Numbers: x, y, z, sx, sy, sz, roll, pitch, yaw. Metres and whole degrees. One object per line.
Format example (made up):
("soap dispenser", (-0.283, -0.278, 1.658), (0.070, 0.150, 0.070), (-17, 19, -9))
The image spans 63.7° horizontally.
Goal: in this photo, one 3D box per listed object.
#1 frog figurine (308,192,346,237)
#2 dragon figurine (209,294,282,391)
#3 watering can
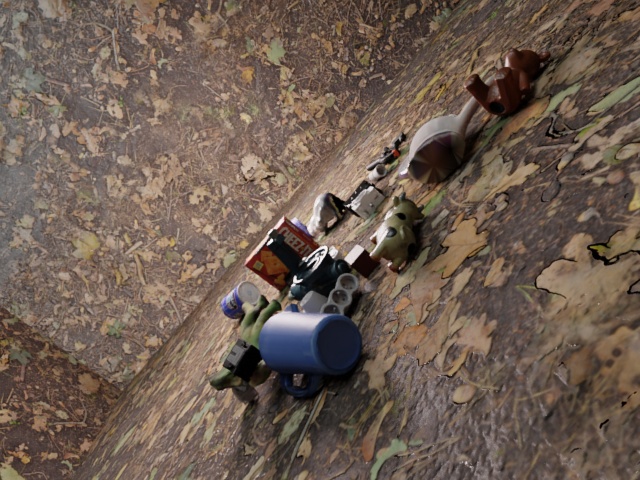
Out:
("frog figurine", (0.006, -0.094, 1.867), (0.158, 0.121, 0.141), (-31, 39, 27))
("dragon figurine", (-0.188, 0.264, 1.286), (0.246, 0.121, 0.409), (-42, 18, -23))
("watering can", (0.319, -0.264, 1.280), (0.342, 0.103, 0.229), (-44, 14, 27))
